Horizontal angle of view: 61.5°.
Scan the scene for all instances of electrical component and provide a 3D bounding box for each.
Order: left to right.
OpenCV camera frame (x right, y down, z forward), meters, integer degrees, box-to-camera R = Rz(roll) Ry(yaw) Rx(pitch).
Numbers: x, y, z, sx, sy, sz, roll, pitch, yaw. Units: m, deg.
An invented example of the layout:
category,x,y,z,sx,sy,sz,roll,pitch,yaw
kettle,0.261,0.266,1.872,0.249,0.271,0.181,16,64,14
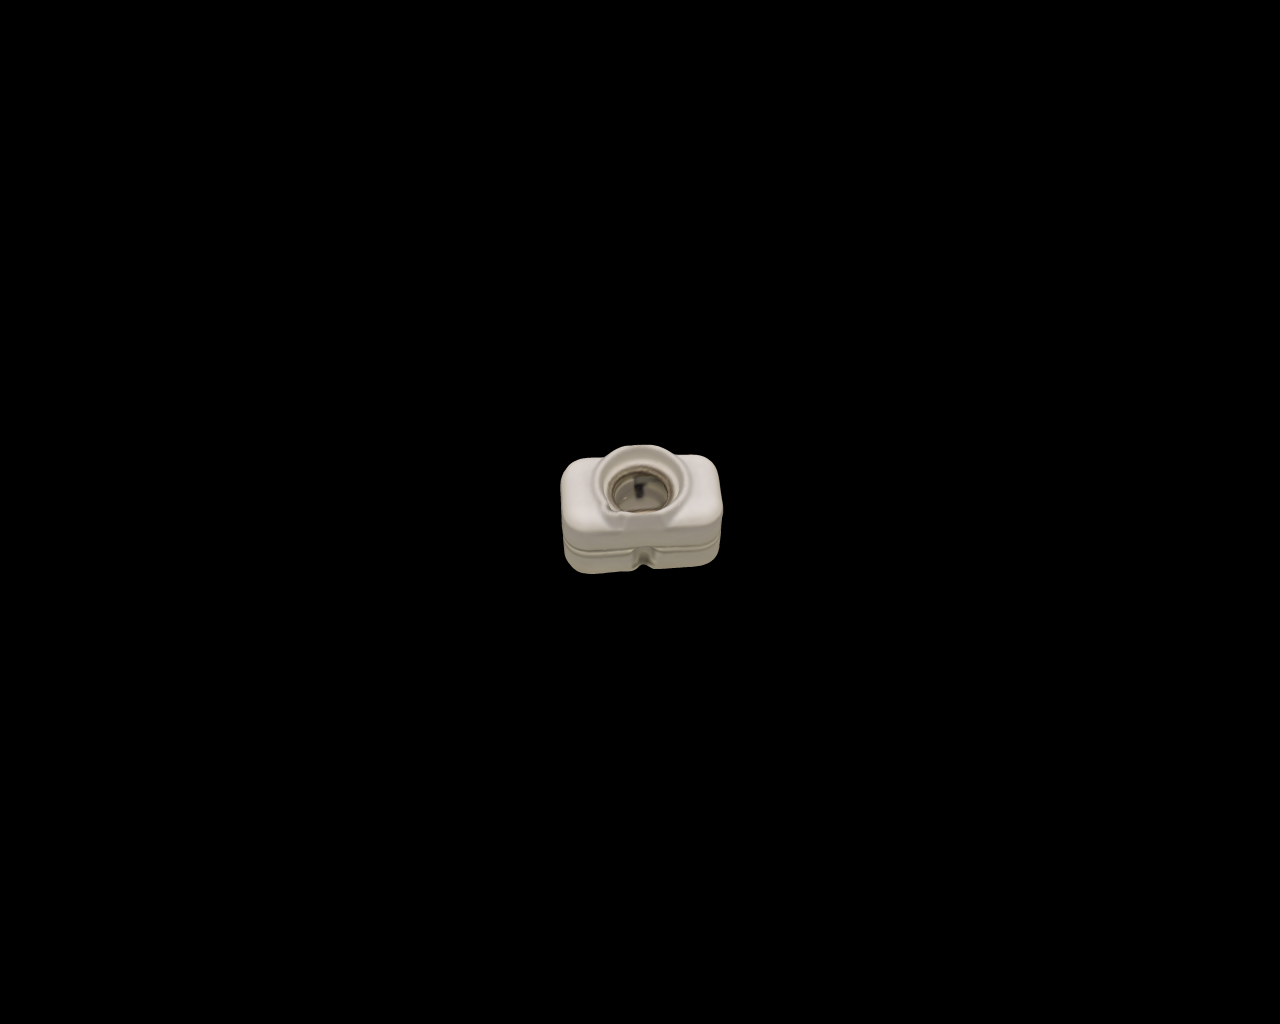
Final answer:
category,x,y,z,sx,sy,sz,roll,pitch,yaw
electrical component,0.001,-0.003,0.650,0.095,0.054,0.059,-3,-34,-2
